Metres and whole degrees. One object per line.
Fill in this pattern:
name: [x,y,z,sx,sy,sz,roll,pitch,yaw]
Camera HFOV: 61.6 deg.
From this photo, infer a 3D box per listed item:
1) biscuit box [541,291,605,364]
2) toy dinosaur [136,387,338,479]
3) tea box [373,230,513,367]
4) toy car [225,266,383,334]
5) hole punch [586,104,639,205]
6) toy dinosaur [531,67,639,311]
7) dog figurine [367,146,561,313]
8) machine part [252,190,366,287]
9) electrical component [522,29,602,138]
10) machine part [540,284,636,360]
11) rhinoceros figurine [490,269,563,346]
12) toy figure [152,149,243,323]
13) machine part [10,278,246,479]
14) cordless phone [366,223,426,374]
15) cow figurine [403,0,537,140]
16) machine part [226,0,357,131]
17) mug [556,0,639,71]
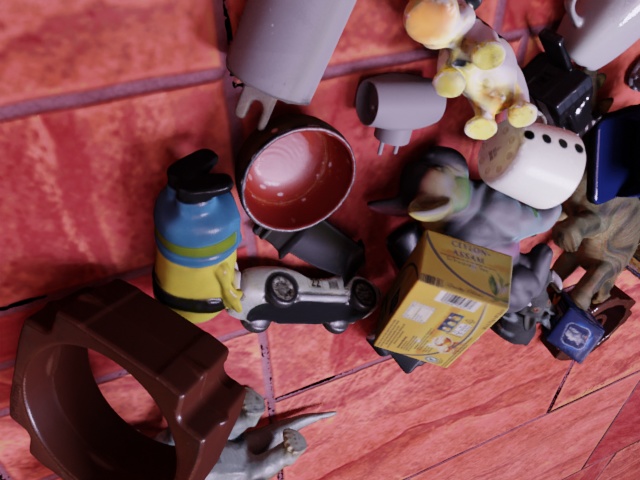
biscuit box: [0.390,0.128,0.843,0.062,0.059,0.202,-57,166,13]
toy dinosaur: [-0.156,0.296,0.716,0.404,0.131,0.192,19,128,-44]
tea box: [0.129,0.071,0.592,0.098,0.068,0.169,19,147,-1]
toy car: [-0.014,0.071,0.633,0.201,0.056,0.073,7,140,-35]
hole punch: [0.376,-0.093,0.602,0.116,0.092,0.142,-21,112,-24]
toy dinosaur: [0.372,-0.059,0.722,0.198,0.105,0.470,-39,132,-6]
dog figurine: [0.160,-0.005,0.623,0.219,0.109,0.191,4,99,-30]
machine part: [-0.001,-0.002,0.592,0.084,0.039,0.138,-48,126,8]
electrical component: [0.250,-0.163,0.574,0.048,0.075,0.119,-44,139,10]
machine part: [0.496,0.151,1.002,0.179,0.056,0.179,-17,135,-18]
rhinoceros figurine: [0.296,0.094,0.798,0.073,0.112,0.190,-22,143,-8]
toy figure: [-0.118,0.004,0.504,0.089,0.082,0.180,0,137,-6]
machine part: [-0.184,0.154,0.513,0.087,0.201,0.201,-43,161,-59]
cordless phone: [0.109,0.074,0.711,0.146,0.089,0.184,-33,125,1]
cow figurine: [0.136,-0.177,0.492,0.068,0.098,0.167,-20,137,33]
machine part: [-0.007,-0.192,0.398,0.079,0.079,0.243,9,122,-35]
mug: [0.285,-0.228,0.535,0.109,0.081,0.107,1,135,-37]
